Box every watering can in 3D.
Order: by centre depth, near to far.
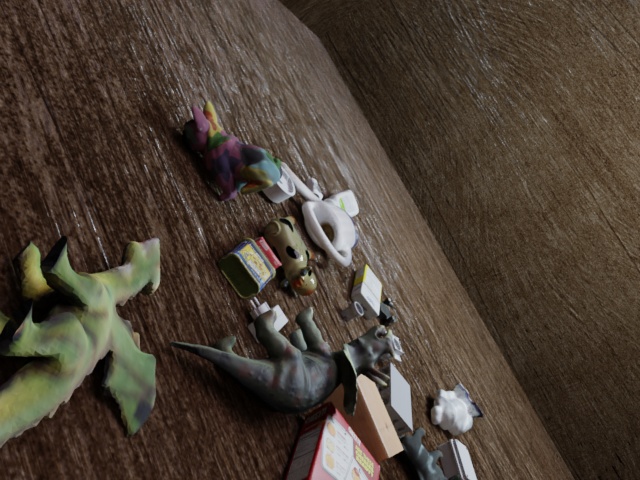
[{"bbox_3d":[0.005,-0.075,1.496,0.351,0.103,0.224,60,19,14],"label":"watering can"}]

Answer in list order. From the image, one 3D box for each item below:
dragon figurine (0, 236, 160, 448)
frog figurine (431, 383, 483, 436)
[{"bbox_3d":[-0.265,0.138,0.589,0.238,0.121,0.421,52,27,-39],"label":"dragon figurine"},{"bbox_3d":[0.382,0.516,1.530,0.161,0.121,0.138,-18,83,-33],"label":"frog figurine"}]
